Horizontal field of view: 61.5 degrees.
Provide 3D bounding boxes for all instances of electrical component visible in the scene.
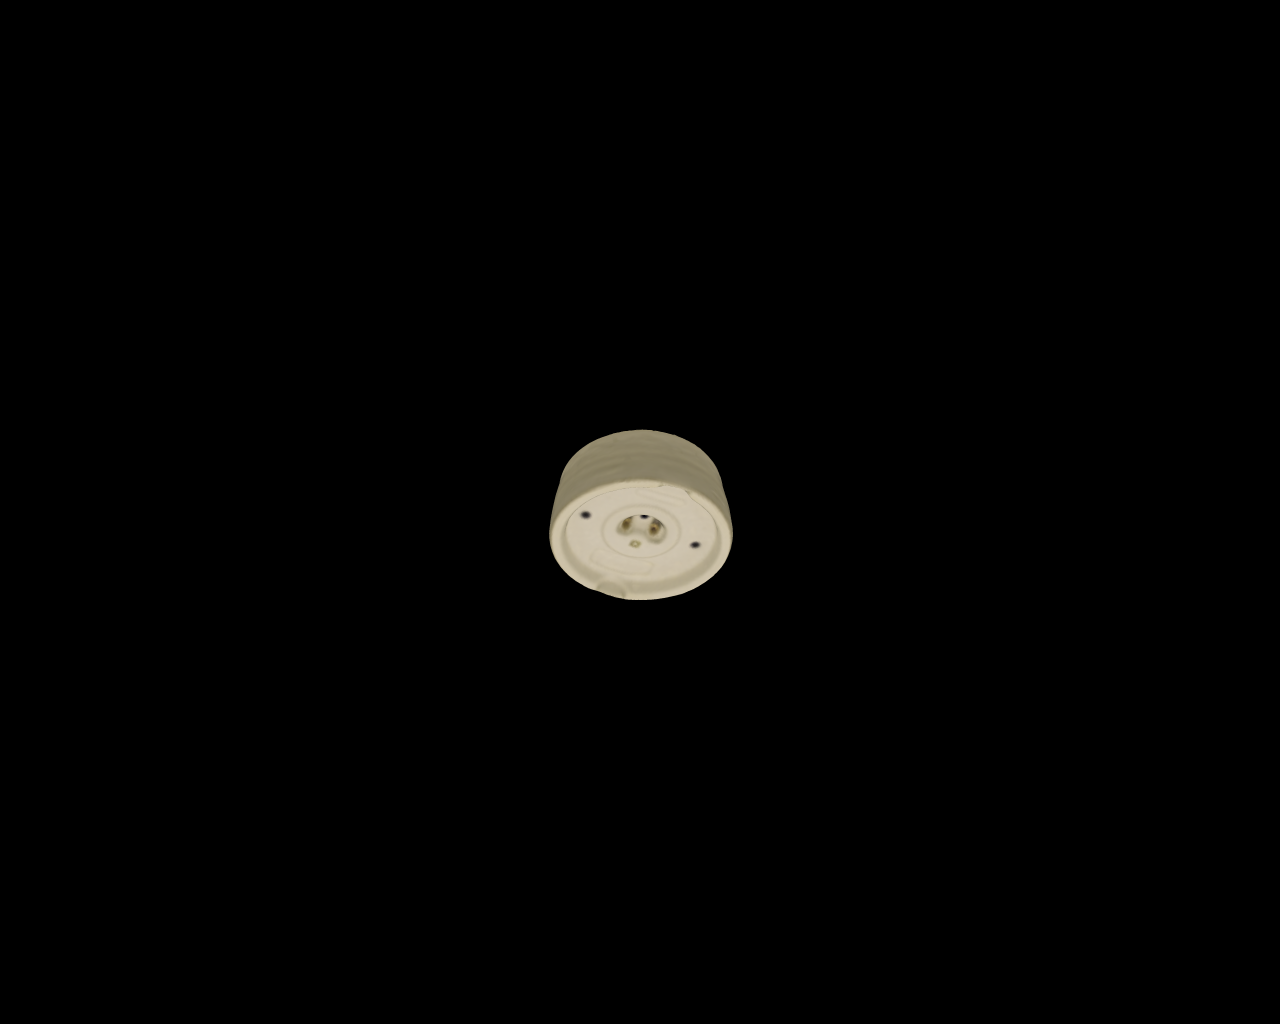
[{"bbox_3d":[0.001,-0.003,0.650,0.108,0.060,0.108,0,-43,0],"label":"electrical component"}]
